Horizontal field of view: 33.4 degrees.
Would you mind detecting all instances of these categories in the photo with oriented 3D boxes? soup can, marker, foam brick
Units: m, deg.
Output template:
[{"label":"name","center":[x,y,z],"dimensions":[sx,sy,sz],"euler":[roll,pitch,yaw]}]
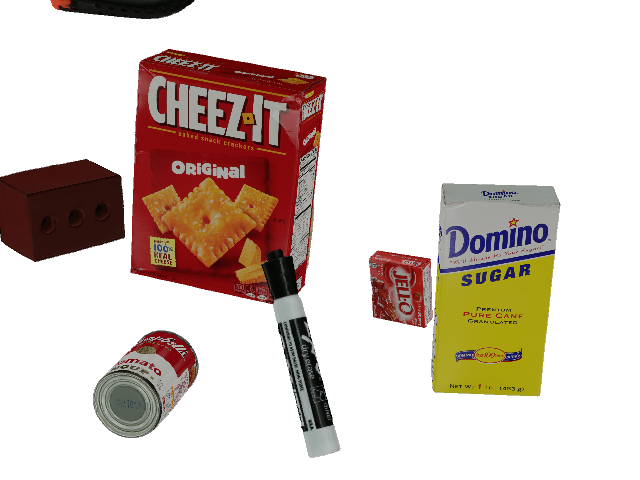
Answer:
[{"label":"soup can","center":[-0.164,0.134,1.003],"dimensions":[0.068,0.068,0.102],"euler":[0,16,13]},{"label":"marker","center":[-0.012,0.064,0.618],"dimensions":[0.020,0.121,0.020],"euler":[-14,-7,-2]},{"label":"foam brick","center":[-0.193,-0.024,0.794],"dimensions":[0.078,0.053,0.051],"euler":[-18,30,-37]}]

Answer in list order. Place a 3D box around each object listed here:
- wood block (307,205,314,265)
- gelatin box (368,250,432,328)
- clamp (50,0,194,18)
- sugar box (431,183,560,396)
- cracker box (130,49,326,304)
[{"label":"wood block","center":[-0.088,-0.046,1.331],"dimensions":[0.090,0.090,0.206],"euler":[-6,29,-21]},{"label":"gelatin box","center":[0.101,0.061,1.339],"dimensions":[0.073,0.089,0.030],"euler":[10,31,27]},{"label":"clamp","center":[-0.078,-0.197,0.706],"dimensions":[0.210,0.164,0.036],"euler":[-32,-16,-9]},{"label":"sugar box","center":[0.141,0.042,0.880],"dimensions":[0.093,0.176,0.048],"euler":[1,26,3]},{"label":"cracker box","center":[-0.091,-0.058,1.006],"dimensions":[0.164,0.214,0.072],"euler":[12,23,14]}]
